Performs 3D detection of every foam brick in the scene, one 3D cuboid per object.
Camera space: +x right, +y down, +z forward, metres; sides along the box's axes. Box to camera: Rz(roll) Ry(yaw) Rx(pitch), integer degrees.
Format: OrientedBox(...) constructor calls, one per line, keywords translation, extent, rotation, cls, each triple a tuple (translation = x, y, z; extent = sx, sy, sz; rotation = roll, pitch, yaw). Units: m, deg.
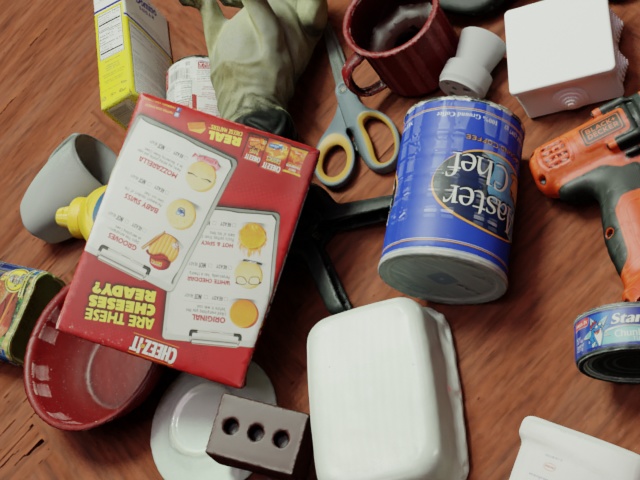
OrientedBox(translation=(-0.046, 0.163, 0.873), extent=(0.078, 0.051, 0.053), rotation=(10, 70, 17), cls="foam brick")

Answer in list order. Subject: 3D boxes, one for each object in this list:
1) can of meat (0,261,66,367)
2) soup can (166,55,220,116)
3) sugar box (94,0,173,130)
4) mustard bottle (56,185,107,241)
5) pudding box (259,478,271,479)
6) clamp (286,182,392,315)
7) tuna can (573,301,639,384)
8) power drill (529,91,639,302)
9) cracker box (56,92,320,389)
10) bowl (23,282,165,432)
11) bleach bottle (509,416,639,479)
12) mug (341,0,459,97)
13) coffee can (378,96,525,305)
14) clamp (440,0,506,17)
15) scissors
OrientedBox(translation=(-0.315, 0.074, 1.084), extent=(0.084, 0.057, 0.102), rotation=(10, 71, 30), cls="can of meat")
OrientedBox(translation=(-0.121, -0.126, 1.071), extent=(0.069, 0.068, 0.102), rotation=(-18, 57, 21), cls="soup can")
OrientedBox(translation=(-0.195, -0.189, 1.132), extent=(0.048, 0.093, 0.176), rotation=(-25, 55, 16), cls="sugar box")
OrientedBox(translation=(-0.168, -0.018, 1.023), extent=(0.192, 0.058, 0.096), rotation=(2, 46, 21), cls="mustard bottle")
OrientedBox(translation=(-0.093, 0.238, 0.849), extent=(0.114, 0.039, 0.090), rotation=(-13, 26, 18), cls="pudding box")
OrientedBox(translation=(-0.006, 0.001, 0.956), extent=(0.172, 0.039, 0.120), rotation=(13, 67, 39), cls="clamp")
OrientedBox(translation=(0.223, 0.074, 0.755), extent=(0.086, 0.086, 0.033), rotation=(-8, 63, 26), cls="tuna can")
OrientedBox(translation=(0.268, -0.035, 0.807), extent=(0.185, 0.057, 0.188), rotation=(-28, 52, 18), cls="power drill")
OrientedBox(translation=(-0.109, 0.002, 0.916), extent=(0.164, 0.072, 0.213), rotation=(18, 83, 2), cls="cracker box")
OrientedBox(translation=(-0.198, 0.108, 0.998), extent=(0.162, 0.055, 0.162), rotation=(-14, 59, 23), cls="bowl")
OrientedBox(translation=(0.142, 0.254, 0.722), extent=(0.103, 0.068, 0.251), rotation=(16, 76, 36), cls="bleach bottle")
OrientedBox(translation=(0.071, -0.177, 0.978), extent=(0.117, 0.081, 0.093), rotation=(-44, 52, 2), cls="mug")
OrientedBox(translation=(0.108, -0.031, 0.866), extent=(0.103, 0.102, 0.140), rotation=(-2, 64, 29), cls="coffee can")
OrientedBox(translation=(0.167, -0.274, 0.975), extent=(0.210, 0.036, 0.164), rotation=(-12, 87, 28), cls="clamp")
OrientedBox(translation=(0.012, -0.126, 1.027), extent=(0.096, 0.016, 0.202), rotation=(-37, 52, 8), cls="scissors")
